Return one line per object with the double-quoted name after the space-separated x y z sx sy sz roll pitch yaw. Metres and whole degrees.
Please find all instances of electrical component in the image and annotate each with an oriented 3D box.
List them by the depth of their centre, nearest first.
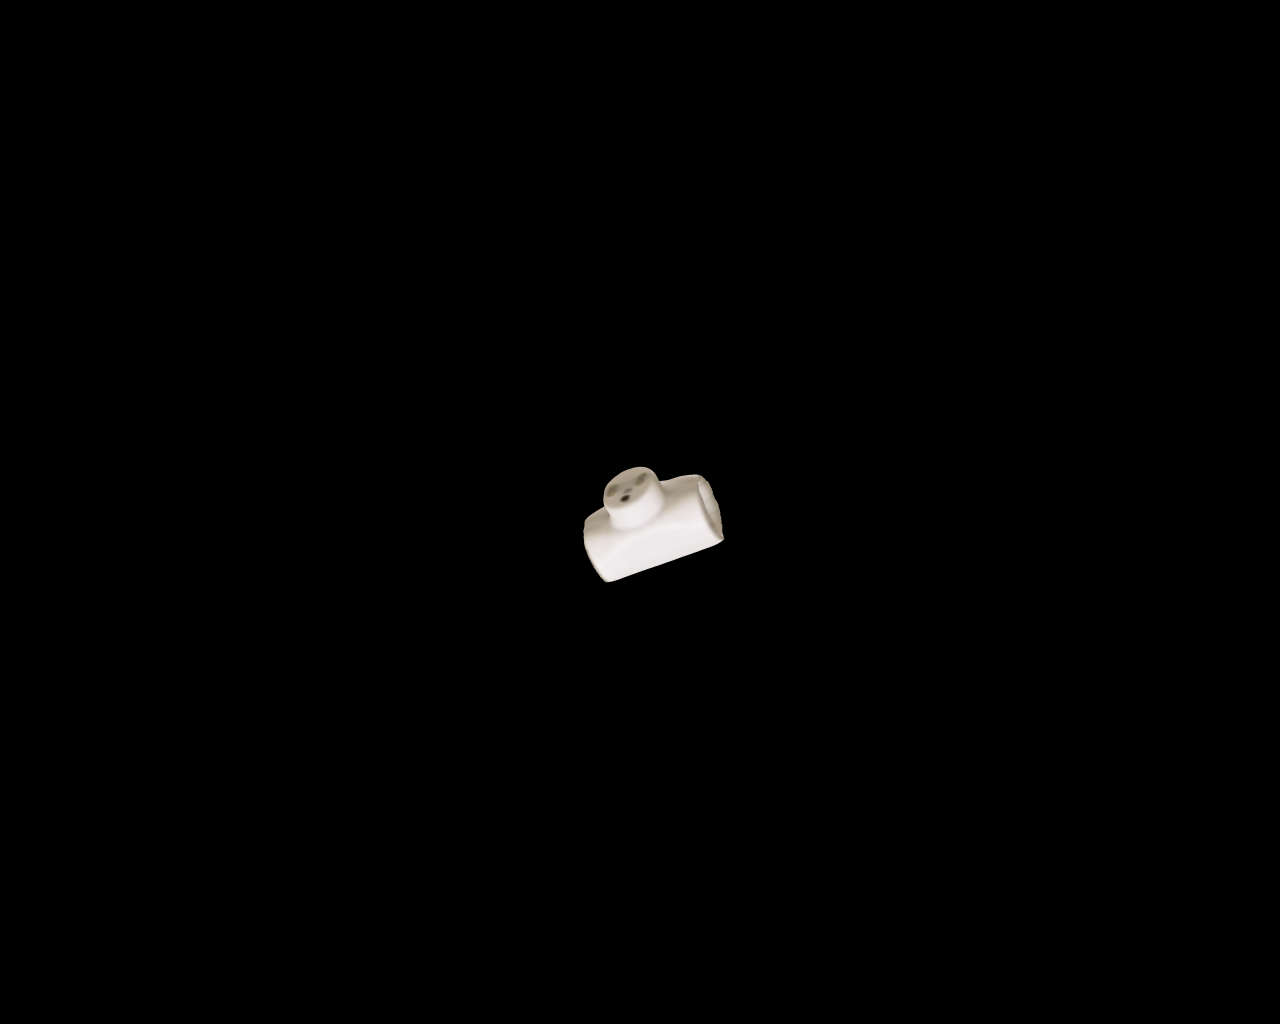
0.001 -0.003 0.650 0.077 0.079 0.044 -21 34 15 "electrical component"
